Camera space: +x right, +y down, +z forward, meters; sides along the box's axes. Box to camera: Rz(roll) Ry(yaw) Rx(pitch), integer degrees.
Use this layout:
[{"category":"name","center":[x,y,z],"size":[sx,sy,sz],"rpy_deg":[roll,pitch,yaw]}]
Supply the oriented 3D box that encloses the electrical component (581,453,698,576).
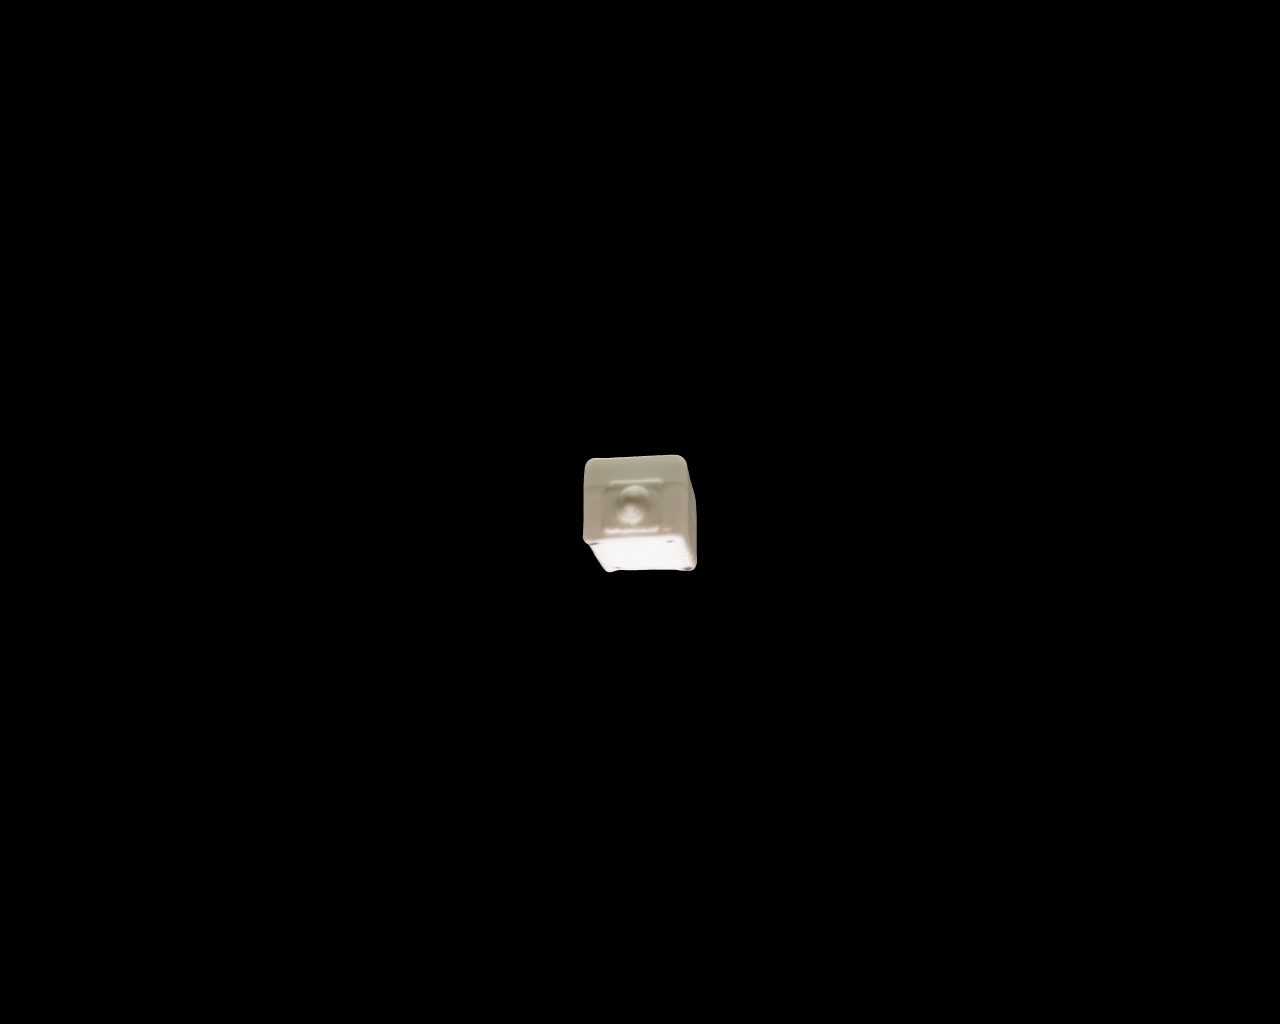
[{"category":"electrical component","center":[0.001,-0.003,0.650],"size":[0.062,0.061,0.096],"rpy_deg":[-2,-18,7]}]
